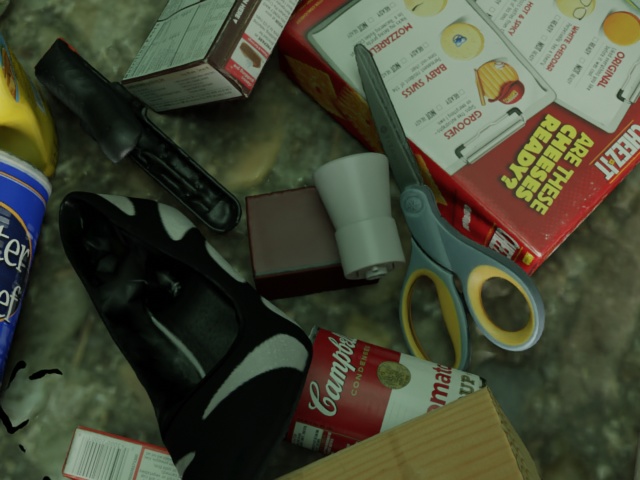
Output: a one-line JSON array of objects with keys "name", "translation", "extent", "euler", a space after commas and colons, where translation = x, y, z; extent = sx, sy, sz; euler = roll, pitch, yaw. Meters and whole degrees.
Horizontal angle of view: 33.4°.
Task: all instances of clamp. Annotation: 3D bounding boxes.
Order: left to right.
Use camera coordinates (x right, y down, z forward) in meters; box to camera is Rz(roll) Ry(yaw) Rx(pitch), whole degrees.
[{"name": "clamp", "translation": [-0.116, -0.067, 0.647], "extent": [0.039, 0.120, 0.172], "euler": [-43, 47, -1]}]

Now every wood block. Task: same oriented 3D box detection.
[{"name": "wood block", "translation": [0.014, 0.167, 0.523], "extent": [0.206, 0.090, 0.091], "euler": [-25, 47, 9]}]

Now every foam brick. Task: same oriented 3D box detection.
[{"name": "foam brick", "translation": [-0.004, 0.001, 0.640], "extent": [0.078, 0.053, 0.051], "euler": [-9, 71, -4]}]

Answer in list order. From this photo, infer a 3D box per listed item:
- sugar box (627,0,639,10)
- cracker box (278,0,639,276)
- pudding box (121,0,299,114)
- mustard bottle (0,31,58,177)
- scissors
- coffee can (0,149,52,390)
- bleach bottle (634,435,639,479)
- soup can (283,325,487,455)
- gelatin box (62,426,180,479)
[{"name": "sugar box", "translation": [0.213, -0.184, 0.706], "extent": [0.093, 0.048, 0.176], "euler": [-36, 72, -12]}, {"name": "cracker box", "translation": [0.104, -0.104, 0.666], "extent": [0.214, 0.072, 0.164], "euler": [43, 77, 12]}, {"name": "pudding box", "translation": [-0.066, -0.128, 0.657], "extent": [0.039, 0.114, 0.090], "euler": [35, 71, -30]}, {"name": "mustard bottle", "translation": [-0.201, -0.103, 0.601], "extent": [0.058, 0.191, 0.096], "euler": [-23, 73, -8]}, {"name": "scissors", "translation": [0.074, -0.015, 0.607], "extent": [0.096, 0.016, 0.202], "euler": [-2, 102, 29]}, {"name": "coffee can", "translation": [-0.219, 0.022, 0.606], "extent": [0.103, 0.103, 0.140], "euler": [8, 72, 3]}, {"name": "bleach bottle", "translation": [0.217, 0.122, 0.595], "extent": [0.102, 0.068, 0.251], "euler": [5, 69, 1]}, {"name": "soup can", "translation": [0.035, 0.095, 0.600], "extent": [0.102, 0.068, 0.068], "euler": [16, 72, 5]}, {"name": "gelatin box", "translation": [-0.089, 0.131, 0.585], "extent": [0.089, 0.073, 0.030], "euler": [14, 73, 4]}]
